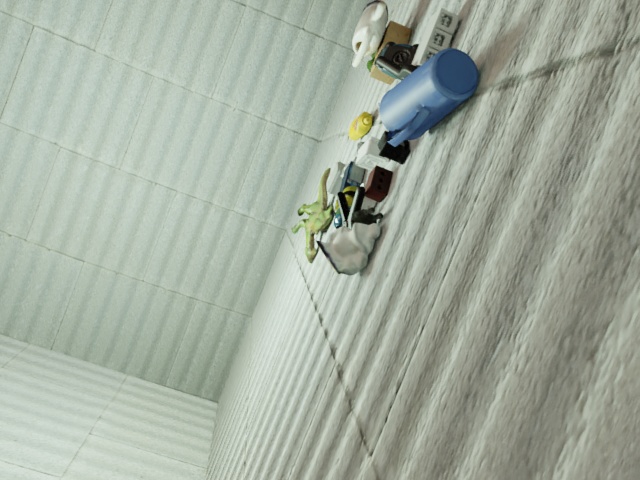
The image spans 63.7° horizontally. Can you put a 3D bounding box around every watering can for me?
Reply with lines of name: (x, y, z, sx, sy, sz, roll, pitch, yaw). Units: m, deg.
watering can: (0.191, -0.772, 1.846, 0.342, 0.104, 0.229, 125, 165, -64)

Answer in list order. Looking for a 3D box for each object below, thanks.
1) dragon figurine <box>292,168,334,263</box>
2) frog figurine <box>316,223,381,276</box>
dragon figurine: (0.006, -0.106, 2.116, 0.244, 0.121, 0.411, 17, 88, 64)
frog figurine: (0.090, 0.012, 1.334, 0.159, 0.120, 0.140, -35, 39, 5)
